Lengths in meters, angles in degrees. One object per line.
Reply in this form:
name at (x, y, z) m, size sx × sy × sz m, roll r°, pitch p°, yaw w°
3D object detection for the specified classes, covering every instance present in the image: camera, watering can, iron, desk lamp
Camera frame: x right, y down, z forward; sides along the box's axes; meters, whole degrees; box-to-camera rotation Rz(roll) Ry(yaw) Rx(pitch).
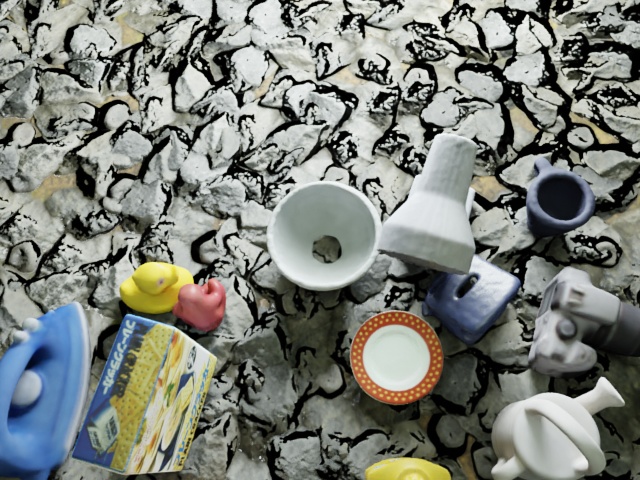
camera at (0.367, 0.119, 0.765) m, size 0.136 × 0.101 × 0.143 m, roll 19°, pitch 71°, yaw 10°
watering can at (0.279, 0.227, 0.679) m, size 0.100 × 0.194 × 0.173 m, roll 31°, pitch 74°, yaw 14°
iron at (-0.388, 0.190, 0.753) m, size 0.118 × 0.141 × 0.258 m, roll 6°, pitch 70°, yaw 5°
desk lamp at (0.154, -0.034, 0.774) m, size 0.117 × 0.213 × 0.203 m, roll 16°, pitch 71°, yaw 9°

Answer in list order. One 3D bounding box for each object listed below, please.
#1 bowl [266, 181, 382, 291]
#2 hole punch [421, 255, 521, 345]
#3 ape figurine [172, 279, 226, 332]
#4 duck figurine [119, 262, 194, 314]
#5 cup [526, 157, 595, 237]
bowl at (0.008, 0.003, 0.841) m, size 0.167 × 0.075 × 0.167 m, roll -1°, pitch 69°, yaw 3°
hole punch at (0.206, 0.078, 0.794) m, size 0.101 × 0.091 × 0.109 m, roll 41°, pitch 76°, yaw 16°
ape figurine at (-0.173, 0.087, 0.808) m, size 0.078 × 0.092 × 0.076 m, roll -17°, pitch 69°, yaw -3°
duck figurine at (-0.242, 0.061, 0.825) m, size 0.104 × 0.086 × 0.077 m, roll -11°, pitch 69°, yaw -1°
cup at (0.332, -0.054, 0.836) m, size 0.091 × 0.095 × 0.117 m, roll -18°, pitch 69°, yaw -4°
